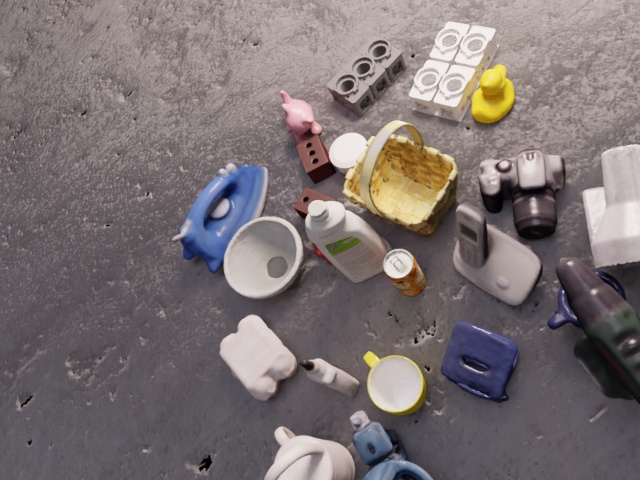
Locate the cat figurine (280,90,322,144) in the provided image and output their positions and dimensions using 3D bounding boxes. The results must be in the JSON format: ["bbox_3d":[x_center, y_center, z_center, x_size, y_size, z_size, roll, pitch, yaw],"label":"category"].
[{"bbox_3d":[-0.049,-0.266,1.209,0.067,0.118,0.127,-32,59,7],"label":"cat figurine"}]

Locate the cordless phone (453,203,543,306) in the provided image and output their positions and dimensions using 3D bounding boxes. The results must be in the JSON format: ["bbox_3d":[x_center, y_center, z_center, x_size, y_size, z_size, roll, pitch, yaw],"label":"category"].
[{"bbox_3d":[0.276,0.018,0.910,0.147,0.185,0.094,33,83,31],"label":"cordless phone"}]

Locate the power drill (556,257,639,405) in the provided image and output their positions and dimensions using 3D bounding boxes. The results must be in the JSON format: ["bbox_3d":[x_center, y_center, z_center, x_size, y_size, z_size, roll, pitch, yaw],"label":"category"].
[{"bbox_3d":[0.403,0.145,0.788,0.075,0.209,0.229,-34,59,6],"label":"power drill"}]

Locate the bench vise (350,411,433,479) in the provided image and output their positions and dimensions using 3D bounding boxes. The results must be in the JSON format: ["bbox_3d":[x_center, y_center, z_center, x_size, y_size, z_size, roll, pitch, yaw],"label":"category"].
[{"bbox_3d":[0.083,0.352,0.824,0.121,0.220,0.206,-48,59,-3],"label":"bench vise"}]

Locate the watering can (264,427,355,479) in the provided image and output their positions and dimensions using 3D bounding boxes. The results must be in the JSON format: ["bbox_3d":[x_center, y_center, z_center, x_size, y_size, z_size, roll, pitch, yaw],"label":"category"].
[{"bbox_3d":[-0.015,0.358,0.877,0.172,0.195,0.101,20,76,28],"label":"watering can"}]

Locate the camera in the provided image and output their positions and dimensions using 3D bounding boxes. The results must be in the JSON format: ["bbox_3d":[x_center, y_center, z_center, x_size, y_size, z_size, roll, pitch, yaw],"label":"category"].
[{"bbox_3d":[0.344,-0.076,0.973,0.142,0.101,0.137,-5,66,20],"label":"camera"}]

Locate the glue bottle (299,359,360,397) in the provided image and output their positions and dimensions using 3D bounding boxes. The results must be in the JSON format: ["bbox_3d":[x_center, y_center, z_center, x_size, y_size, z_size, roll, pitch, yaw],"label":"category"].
[{"bbox_3d":[0.006,0.219,0.941,0.077,0.174,0.037,19,76,28],"label":"glue bottle"}]

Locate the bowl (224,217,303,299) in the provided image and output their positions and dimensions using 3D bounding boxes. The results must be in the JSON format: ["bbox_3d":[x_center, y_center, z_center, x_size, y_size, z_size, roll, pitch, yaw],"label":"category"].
[{"bbox_3d":[-0.099,0.043,1.120,0.167,0.075,0.167,-9,65,19],"label":"bowl"}]

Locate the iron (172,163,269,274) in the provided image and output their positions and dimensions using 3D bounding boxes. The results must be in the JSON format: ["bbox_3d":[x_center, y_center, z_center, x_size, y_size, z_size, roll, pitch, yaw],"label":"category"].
[{"bbox_3d":[-0.203,-0.071,1.173,0.118,0.142,0.258,22,78,29],"label":"iron"}]

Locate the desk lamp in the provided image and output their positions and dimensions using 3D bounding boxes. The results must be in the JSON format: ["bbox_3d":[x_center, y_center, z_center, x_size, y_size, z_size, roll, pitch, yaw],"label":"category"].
[{"bbox_3d":[0.451,-0.031,0.843,0.117,0.214,0.203,-9,65,19],"label":"desk lamp"}]

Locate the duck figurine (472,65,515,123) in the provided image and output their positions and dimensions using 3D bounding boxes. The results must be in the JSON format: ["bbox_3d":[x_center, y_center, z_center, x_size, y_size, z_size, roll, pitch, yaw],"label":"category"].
[{"bbox_3d":[0.323,-0.280,1.080,0.077,0.086,0.105,26,80,30],"label":"duck figurine"}]

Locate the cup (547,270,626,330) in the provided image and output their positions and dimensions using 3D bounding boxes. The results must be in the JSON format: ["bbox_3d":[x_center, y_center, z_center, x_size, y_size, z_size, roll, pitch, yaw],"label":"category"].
[{"bbox_3d":[0.400,0.109,0.872,0.117,0.095,0.091,-34,59,5],"label":"cup"}]

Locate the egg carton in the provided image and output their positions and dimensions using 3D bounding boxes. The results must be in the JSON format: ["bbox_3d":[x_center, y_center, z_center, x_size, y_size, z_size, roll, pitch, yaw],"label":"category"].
[{"bbox_3d":[-0.115,0.216,1.054,0.107,0.070,0.150,-47,59,-2],"label":"egg carton"}]

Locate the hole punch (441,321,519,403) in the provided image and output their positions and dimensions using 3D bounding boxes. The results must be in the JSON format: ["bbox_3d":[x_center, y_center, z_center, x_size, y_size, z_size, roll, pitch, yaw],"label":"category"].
[{"bbox_3d":[0.251,0.192,0.899,0.108,0.091,0.101,20,77,29],"label":"hole punch"}]

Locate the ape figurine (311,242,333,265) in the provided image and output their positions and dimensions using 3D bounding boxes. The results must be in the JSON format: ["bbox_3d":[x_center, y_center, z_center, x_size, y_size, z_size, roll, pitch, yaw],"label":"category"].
[{"bbox_3d":[0.010,0.004,1.082,0.076,0.092,0.077,-22,61,13],"label":"ape figurine"}]
